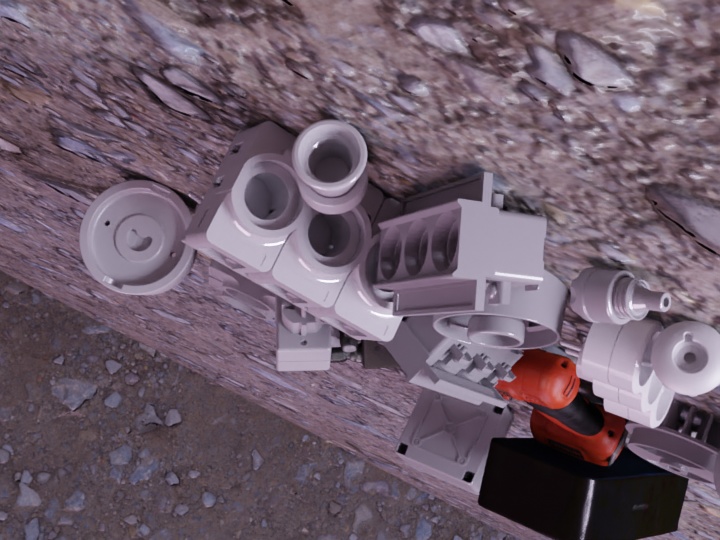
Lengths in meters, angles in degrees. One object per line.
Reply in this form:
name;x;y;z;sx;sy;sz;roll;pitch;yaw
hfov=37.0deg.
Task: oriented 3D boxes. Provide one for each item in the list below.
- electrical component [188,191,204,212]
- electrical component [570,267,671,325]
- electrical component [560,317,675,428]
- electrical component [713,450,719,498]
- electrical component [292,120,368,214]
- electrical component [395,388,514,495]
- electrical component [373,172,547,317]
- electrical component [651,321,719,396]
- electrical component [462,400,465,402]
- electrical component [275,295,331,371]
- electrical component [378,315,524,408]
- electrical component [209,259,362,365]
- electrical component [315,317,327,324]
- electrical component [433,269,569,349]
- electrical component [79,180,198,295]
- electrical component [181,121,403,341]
electrical component;-0.111;-0.045;0.902;0.077;0.044;0.079;13;162;44
electrical component;0.161;0.017;0.659;0.061;0.035;0.035;6;157;48
electrical component;0.180;0.066;0.777;0.074;0.052;0.138;19;166;29
electrical component;0.320;0.162;0.832;0.080;0.080;0.051;14;167;41
electrical component;-0.017;-0.062;0.660;0.045;0.045;0.055;24;167;7
electrical component;0.114;0.198;1.300;0.109;0.108;0.056;19;163;25
electrical component;0.061;-0.011;0.668;0.063;0.078;0.121;7;174;-20
electrical component;0.217;0.061;0.711;0.048;0.048;0.062;21;174;19
electrical component;0.096;0.101;1.098;0.081;0.042;0.064;32;164;-29
electrical component;-0.050;0.041;0.933;0.047;0.065;0.076;-1;147;-5
electrical component;0.078;0.063;0.866;0.121;0.063;0.078;25;-158;-54
electrical component;-0.054;0.028;1.046;0.186;0.060;0.105;26;167;-3
electrical component;-0.026;0.007;0.900;0.044;0.065;0.044;-17;160;-6
electrical component;0.098;0.020;0.766;0.099;0.064;0.099;7;162;2
electrical component;-0.206;-0.027;1.025;0.108;0.108;0.060;25;173;4
electrical component;-0.030;-0.023;0.733;0.150;0.089;0.062;31;166;-22
